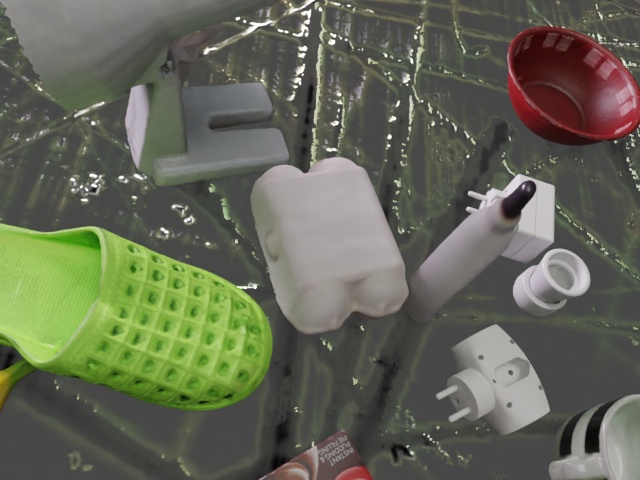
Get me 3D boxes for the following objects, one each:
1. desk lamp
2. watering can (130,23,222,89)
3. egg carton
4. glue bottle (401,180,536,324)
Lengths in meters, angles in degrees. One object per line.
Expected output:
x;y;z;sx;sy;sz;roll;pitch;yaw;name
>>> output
-0.116;-0.142;0.433;0.204;0.213;0.118;-11;65;-20;desk lamp
-0.162;-0.231;0.481;0.173;0.194;0.101;11;60;-8;watering can
0.004;0.002;0.471;0.107;0.069;0.150;-12;66;-20;egg carton
0.117;0.005;0.438;0.078;0.173;0.037;-37;76;-28;glue bottle
